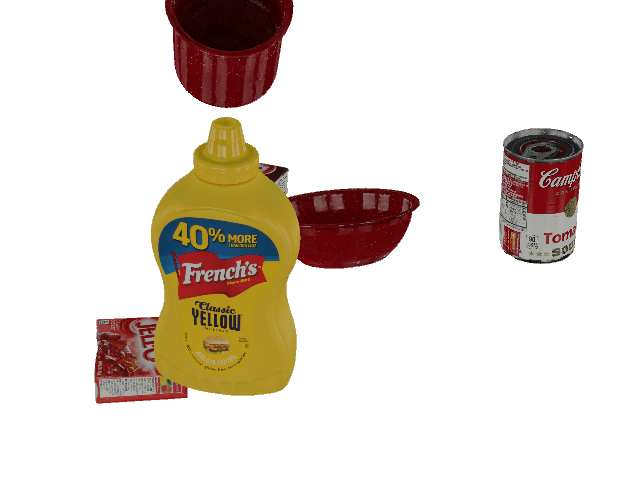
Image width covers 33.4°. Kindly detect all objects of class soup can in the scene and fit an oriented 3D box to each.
[{"bbox_3d":[0.193,-0.039,0.941,0.068,0.102,0.068,-2,28,1],"label":"soup can"}]

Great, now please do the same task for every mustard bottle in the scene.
[{"bbox_3d":[-0.062,0.010,0.699,0.096,0.192,0.058,8,30,8],"label":"mustard bottle"}]

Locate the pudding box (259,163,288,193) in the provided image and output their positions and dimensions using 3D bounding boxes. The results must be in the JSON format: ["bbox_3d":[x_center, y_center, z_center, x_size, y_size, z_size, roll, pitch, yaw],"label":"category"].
[{"bbox_3d":[-0.100,-0.059,1.269,0.090,0.039,0.113,11,31,19],"label":"pudding box"}]

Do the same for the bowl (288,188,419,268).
[{"bbox_3d":[0.022,-0.010,1.087,0.162,0.055,0.162,-5,14,1],"label":"bowl"}]

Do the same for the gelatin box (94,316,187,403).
[{"bbox_3d":[-0.148,0.096,0.879,0.073,0.030,0.089,-2,28,-9],"label":"gelatin box"}]

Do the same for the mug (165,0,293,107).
[{"bbox_3d":[-0.063,-0.163,0.815,0.093,0.117,0.081,35,-25,10],"label":"mug"}]
